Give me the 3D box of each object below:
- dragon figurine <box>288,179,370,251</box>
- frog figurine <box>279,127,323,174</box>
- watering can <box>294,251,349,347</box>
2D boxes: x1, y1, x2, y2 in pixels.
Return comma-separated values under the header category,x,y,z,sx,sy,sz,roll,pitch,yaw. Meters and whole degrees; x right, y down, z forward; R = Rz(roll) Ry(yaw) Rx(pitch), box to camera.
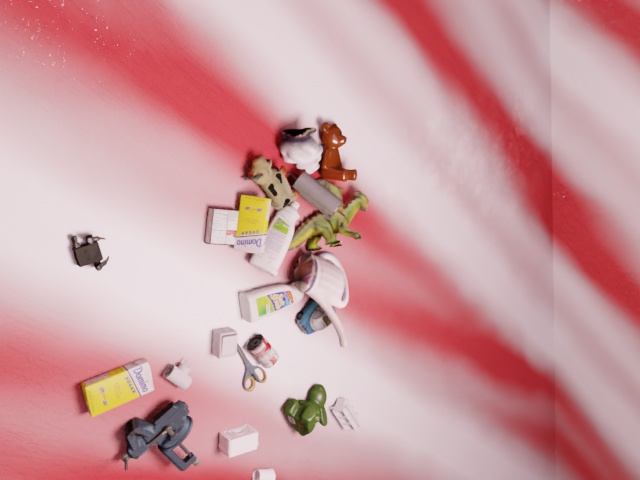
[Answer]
category,x,y,z,sx,sy,sz,roll,pitch,yaw
dragon figurine,0.005,-0.090,1.797,0.412,0.121,0.244,-7,83,-25
frog figurine,-0.058,-0.282,1.696,0.137,0.125,0.156,-13,118,-3
watering can,0.016,0.175,1.745,0.222,0.102,0.356,28,42,-32
